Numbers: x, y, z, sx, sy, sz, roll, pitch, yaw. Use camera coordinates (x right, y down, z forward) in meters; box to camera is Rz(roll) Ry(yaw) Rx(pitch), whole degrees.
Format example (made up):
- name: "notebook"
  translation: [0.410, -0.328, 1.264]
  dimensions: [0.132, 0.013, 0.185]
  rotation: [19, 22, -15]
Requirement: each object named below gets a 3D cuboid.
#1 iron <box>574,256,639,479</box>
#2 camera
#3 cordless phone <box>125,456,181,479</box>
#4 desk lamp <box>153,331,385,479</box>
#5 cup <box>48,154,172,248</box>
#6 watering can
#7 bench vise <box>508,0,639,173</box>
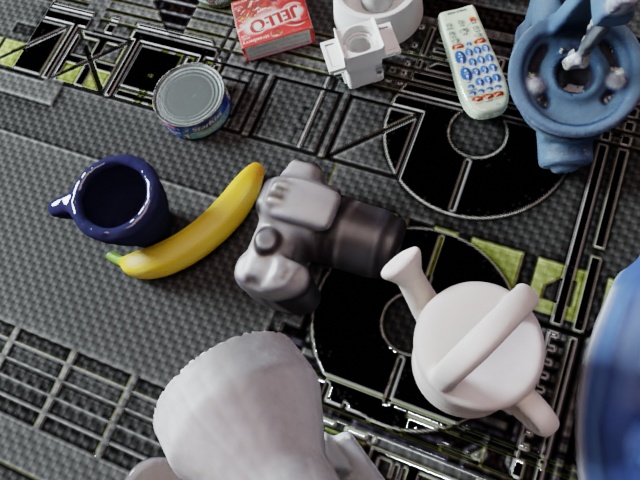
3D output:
- name: "iron"
  translation: [0.281, 0.112, 0.449]
  dimensions: [0.118, 0.141, 0.258]
  rotation: [23, 75, 16]
- name: "camera"
  translation: [0.005, 0.002, 0.550]
  dimensions: [0.136, 0.101, 0.143]
  rotation: [17, 74, 14]
- name: "cordless phone"
  translation: [-0.144, 0.245, 0.439]
  dimensions: [0.094, 0.185, 0.148]
  rotation: [11, 72, 12]
- name: "desk lamp"
  translation: [-0.011, 0.183, 0.427]
  dimensions: [0.118, 0.214, 0.203]
  rotation: [-38, 70, -6]
- name: "cup"
  translation: [-0.206, -0.026, 0.594]
  dimensions: [0.117, 0.095, 0.091]
  rotation: [-9, 69, 5]
- name: "watering can"
  translation: [0.117, 0.081, 0.456]
  dimensions: [0.172, 0.194, 0.101]
  rotation: [25, 76, 16]
- name: "bench vise"
  translation: [0.223, -0.192, 0.525]
  dimensions: [0.121, 0.220, 0.207]
  rotation: [-19, 69, 2]
